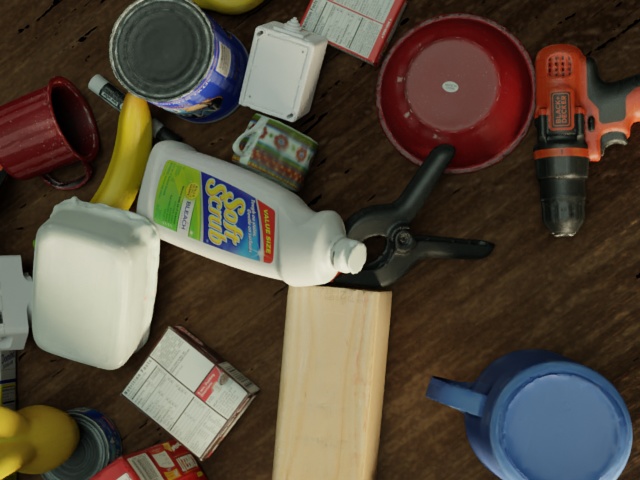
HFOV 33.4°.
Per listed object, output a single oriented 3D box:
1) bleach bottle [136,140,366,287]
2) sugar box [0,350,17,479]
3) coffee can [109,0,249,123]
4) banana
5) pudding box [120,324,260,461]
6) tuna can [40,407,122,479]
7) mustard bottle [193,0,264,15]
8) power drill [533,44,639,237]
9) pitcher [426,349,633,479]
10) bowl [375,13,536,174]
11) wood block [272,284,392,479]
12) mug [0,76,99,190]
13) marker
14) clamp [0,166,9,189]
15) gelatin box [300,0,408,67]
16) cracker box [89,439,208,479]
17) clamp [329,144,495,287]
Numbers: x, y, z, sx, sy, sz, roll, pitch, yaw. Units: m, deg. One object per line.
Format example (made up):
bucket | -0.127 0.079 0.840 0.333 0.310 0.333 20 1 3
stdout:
bleach bottle | -0.063 -0.022 1.015 0.251 0.068 0.102 17 94 35
sugar box | -0.370 0.196 1.125 0.093 0.048 0.176 -3 89 10
coffee can | -0.133 -0.174 1.043 0.103 0.140 0.103 0 88 11
banana | -0.215 -0.059 1.092 0.037 0.069 0.198 40 102 35
pudding box | -0.133 0.154 1.085 0.113 0.039 0.090 38 96 11
tuna can | -0.252 0.218 1.108 0.086 0.033 0.086 0 88 11
mustard bottle | -0.078 -0.284 1.078 0.192 0.058 0.096 -30 82 9
power drill | 0.295 -0.097 1.001 0.188 0.057 0.184 -2 88 11
pitcher | 0.184 0.156 0.920 0.149 0.242 0.145 -27 81 3
bowl | 0.130 -0.146 1.036 0.162 0.055 0.162 0 88 11
wood block | 0.012 0.147 1.031 0.090 0.090 0.206 5 90 11
mug | -0.281 -0.102 1.104 0.081 0.093 0.117 -19 121 15
marker | -0.191 -0.131 1.115 0.121 0.020 0.020 37 95 10
clamp | -0.381 0.014 1.110 0.036 0.165 0.210 26 70 -15
gelatin box | 0.033 -0.226 1.070 0.089 0.030 0.073 26 95 11
cracker box | -0.227 0.284 1.036 0.214 0.164 0.072 -36 80 7
clamp | 0.077 -0.016 1.015 0.171 0.039 0.120 -19 100 -12
